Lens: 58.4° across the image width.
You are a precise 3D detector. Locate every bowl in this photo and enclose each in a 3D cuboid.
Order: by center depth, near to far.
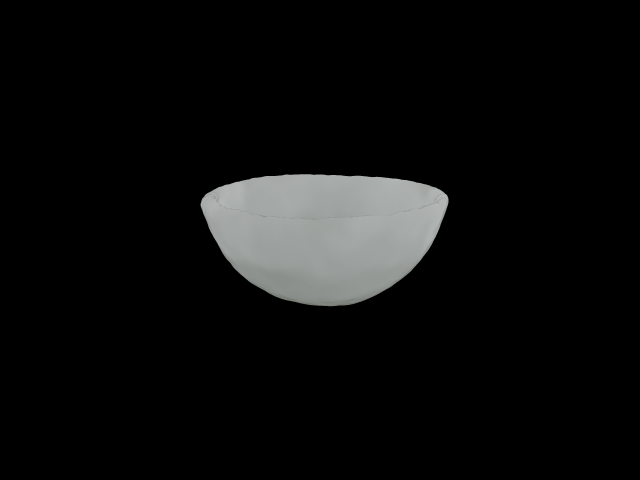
[{"bbox_3d":[0.004,0.001,0.400,0.167,0.075,0.167,0,15,0],"label":"bowl"}]
